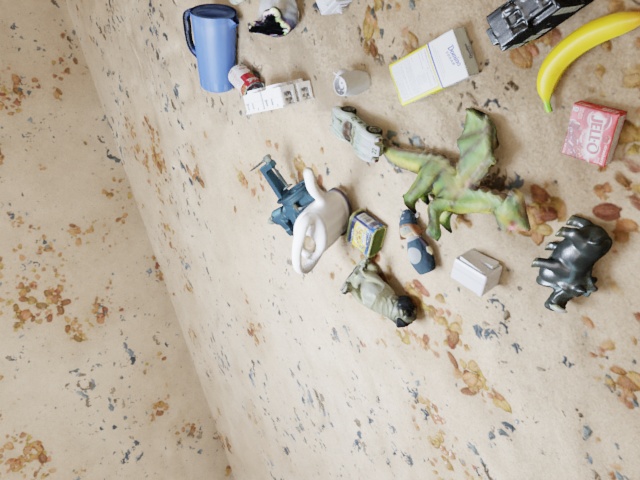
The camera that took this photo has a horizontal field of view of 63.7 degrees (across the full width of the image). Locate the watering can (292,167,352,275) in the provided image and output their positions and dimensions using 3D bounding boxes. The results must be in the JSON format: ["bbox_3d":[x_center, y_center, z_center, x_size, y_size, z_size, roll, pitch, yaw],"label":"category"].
[{"bbox_3d":[0.004,-0.067,1.322,0.104,0.228,0.339,25,130,20],"label":"watering can"}]

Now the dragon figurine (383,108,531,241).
[{"bbox_3d":[0.266,-0.152,1.036,0.238,0.122,0.418,-54,49,32],"label":"dragon figurine"}]

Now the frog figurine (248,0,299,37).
[{"bbox_3d":[-0.108,-0.598,1.294,0.136,0.122,0.162,146,134,-64],"label":"frog figurine"}]
